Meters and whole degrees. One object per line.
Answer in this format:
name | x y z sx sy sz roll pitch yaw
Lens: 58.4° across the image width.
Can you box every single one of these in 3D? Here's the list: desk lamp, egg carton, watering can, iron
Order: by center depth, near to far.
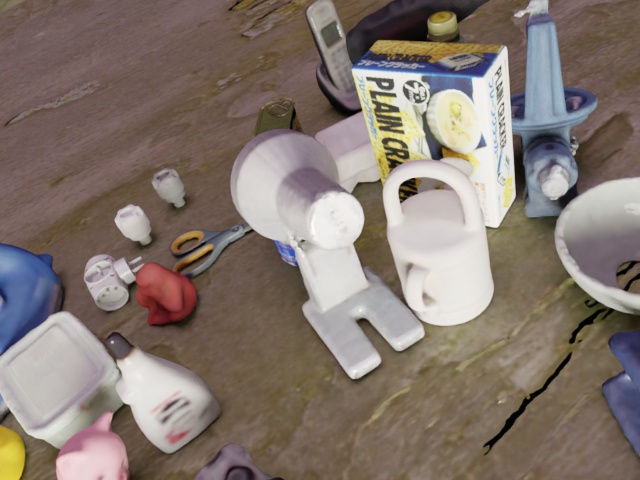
watering can | 0.121 -0.012 0.596 0.100 0.194 0.173 -10 44 13
desk lamp | 0.006 0.002 0.613 0.118 0.214 0.202 -32 44 -10
iron | -0.436 0.097 0.748 0.118 0.142 0.258 -18 43 4
egg carton | 0.060 -0.131 0.829 0.150 0.070 0.107 -28 43 -6

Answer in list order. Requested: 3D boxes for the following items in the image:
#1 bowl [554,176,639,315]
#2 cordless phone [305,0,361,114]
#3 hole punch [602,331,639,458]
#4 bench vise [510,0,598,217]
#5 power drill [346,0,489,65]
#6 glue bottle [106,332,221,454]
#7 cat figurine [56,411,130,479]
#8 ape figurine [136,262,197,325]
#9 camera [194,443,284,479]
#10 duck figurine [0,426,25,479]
bowl | 0.323 0.017 0.574 0.167 0.075 0.167 -11 44 11
cordless phone | 0.053 -0.316 0.931 0.148 0.185 0.093 -41 46 -19
hole punch | 0.298 0.122 0.467 0.101 0.091 0.108 -19 43 4
bench vise | 0.268 -0.148 0.653 0.121 0.220 0.207 -18 43 5
power drill | 0.161 -0.265 0.821 0.229 0.209 0.075 -13 44 10
glue bottle | -0.164 0.145 0.568 0.078 0.173 0.037 -40 46 -18
cat figurine | -0.228 0.234 0.546 0.128 0.118 0.067 -43 47 -21
ape figurine | -0.200 0.064 0.724 0.076 0.092 0.077 -39 46 -17
camera | -0.070 0.260 0.469 0.142 0.101 0.137 25 60 38
duck figurine | -0.382 0.234 0.631 0.077 0.086 0.104 -36 45 -15
